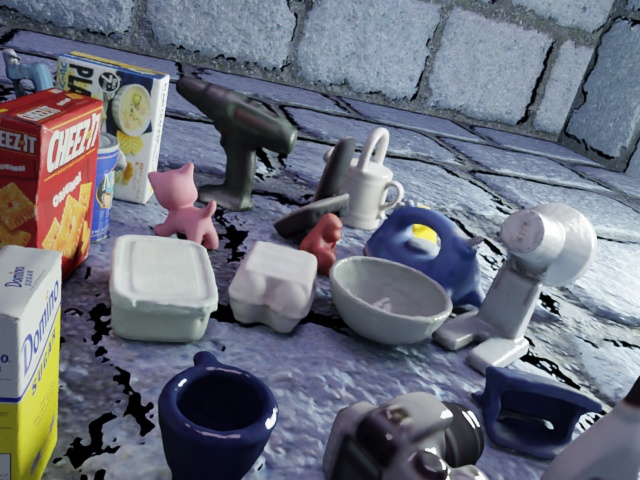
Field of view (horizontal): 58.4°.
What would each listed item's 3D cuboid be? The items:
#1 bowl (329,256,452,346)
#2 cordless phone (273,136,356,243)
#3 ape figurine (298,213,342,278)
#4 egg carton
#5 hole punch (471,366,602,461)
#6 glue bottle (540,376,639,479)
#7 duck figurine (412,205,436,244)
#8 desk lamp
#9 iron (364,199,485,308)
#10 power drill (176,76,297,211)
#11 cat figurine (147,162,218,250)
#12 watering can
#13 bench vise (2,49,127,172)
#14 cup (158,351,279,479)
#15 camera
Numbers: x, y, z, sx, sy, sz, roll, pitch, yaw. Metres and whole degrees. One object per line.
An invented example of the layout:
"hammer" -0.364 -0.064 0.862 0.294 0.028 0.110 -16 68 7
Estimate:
"bowl" 0.086 0.090 0.761 0.167 0.075 0.167 13 22 -5
"cordless phone" 0.001 -0.089 0.987 0.094 0.185 0.148 23 23 19
"ape figurine" 0.008 0.003 0.895 0.076 0.092 0.078 22 23 17
"egg carton" -0.058 0.058 0.752 0.107 0.069 0.150 14 22 -2
"hole punch" 0.236 0.175 0.635 0.108 0.091 0.101 15 22 0
"glue bottle" 0.250 0.189 0.501 0.078 0.173 0.037 13 22 -5
"duck figurine" 0.187 -0.024 1.084 0.077 0.086 0.105 32 28 36
"desk lamp" 0.277 0.053 0.788 0.117 0.213 0.204 31 27 34
"iron" 0.158 0.008 0.914 0.119 0.141 0.257 0 27 -33
"power drill" -0.164 -0.167 1.036 0.229 0.208 0.075 15 22 0
"cat figurine" -0.204 -0.056 0.866 0.127 0.118 0.067 28 25 28
"watering can" 0.083 -0.129 1.122 0.173 0.194 0.101 16 22 3
"bench vise" -0.401 -0.162 0.855 0.208 0.220 0.121 0 27 -33
"cup" -0.091 0.156 0.465 0.092 0.095 0.117 3 25 -26
"camera" 0.097 0.189 0.497 0.137 0.101 0.142 -5 30 -40
